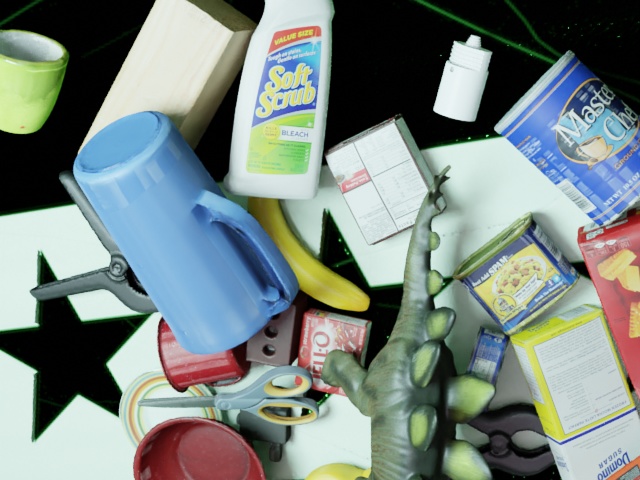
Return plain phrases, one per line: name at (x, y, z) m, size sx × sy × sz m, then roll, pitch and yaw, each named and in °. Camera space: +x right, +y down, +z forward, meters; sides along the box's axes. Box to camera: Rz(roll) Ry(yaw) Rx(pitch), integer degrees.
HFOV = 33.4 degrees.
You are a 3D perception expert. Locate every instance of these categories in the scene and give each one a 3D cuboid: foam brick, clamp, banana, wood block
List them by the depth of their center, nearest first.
wood block at (-0.159, -0.159, 1.131) m, size 0.090 × 0.090 × 0.206 m, roll 35°, pitch 112°, yaw 6°
clamp at (0.187, 0.207, 1.154) m, size 0.171 × 0.039 × 0.120 m, roll -10°, pitch 105°, yaw 12°
banana at (-0.024, 0.007, 1.164) m, size 0.070 × 0.037 × 0.198 m, roll -32°, pitch 94°, yaw 22°
foam brick at (-0.047, 0.095, 1.186) m, size 0.053 × 0.051 × 0.078 m, roll 10°, pitch 107°, yaw 13°
clamp at (-0.230, 0.018, 1.228) m, size 0.210 × 0.036 × 0.165 m, roll 16°, pitch 109°, yaw 10°

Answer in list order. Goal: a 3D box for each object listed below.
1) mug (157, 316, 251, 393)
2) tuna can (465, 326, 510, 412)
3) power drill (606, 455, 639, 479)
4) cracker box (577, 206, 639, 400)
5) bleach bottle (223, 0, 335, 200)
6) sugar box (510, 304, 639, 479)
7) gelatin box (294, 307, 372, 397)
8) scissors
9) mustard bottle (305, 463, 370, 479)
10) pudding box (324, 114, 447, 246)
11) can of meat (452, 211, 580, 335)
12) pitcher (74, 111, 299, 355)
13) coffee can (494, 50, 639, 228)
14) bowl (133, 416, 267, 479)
mug at (-0.123, 0.127, 1.205) m, size 0.081 × 0.093 × 0.117 m, roll -13°, pitch 131°, yaw 14°
tuna can at (0.171, 0.135, 1.114) m, size 0.034 × 0.086 × 0.086 m, roll 17°, pitch 108°, yaw 10°
power drill at (0.380, 0.281, 1.072) m, size 0.187 × 0.057 × 0.185 m, roll 37°, pitch 113°, yaw -22°
cracker box at (0.366, 0.064, 1.045) m, size 0.164 × 0.072 × 0.213 m, roll -20°, pitch 99°, yaw 21°
bleach bottle at (-0.040, -0.171, 1.095) m, size 0.102 × 0.068 × 0.251 m, roll 3°, pitch 100°, yaw -9°
sugar box at (0.270, 0.164, 1.098) m, size 0.093 × 0.048 × 0.176 m, roll -22°, pitch 100°, yaw -9°
gelatin box at (0.014, 0.126, 1.188) m, size 0.073 × 0.030 × 0.089 m, roll 12°, pitch 107°, yaw 13°
scissors at (-0.094, 0.166, 1.178) m, size 0.201 × 0.016 × 0.096 m, roll 11°, pitch 127°, yaw -11°
mustard bottle at (0.010, 0.309, 1.223) m, size 0.192 × 0.058 × 0.096 m, roll -33°, pitch 94°, yaw 22°
pudding box at (0.068, -0.062, 1.118) m, size 0.090 × 0.039 × 0.113 m, roll -25°, pitch 98°, yaw 20°
can of meat at (0.202, 0.036, 1.094) m, size 0.102 × 0.057 × 0.084 m, roll -40°, pitch 92°, yaw 22°
pitcher at (-0.135, -0.009, 1.080) m, size 0.149 × 0.145 × 0.242 m, roll -29°, pitch 125°, yaw 0°
coffee can at (0.252, -0.096, 1.019) m, size 0.140 × 0.102 × 0.103 m, roll 44°, pitch 112°, yaw 1°
bowl at (-0.131, 0.265, 1.232) m, size 0.162 × 0.055 × 0.162 m, roll 4°, pitch 109°, yaw 13°
